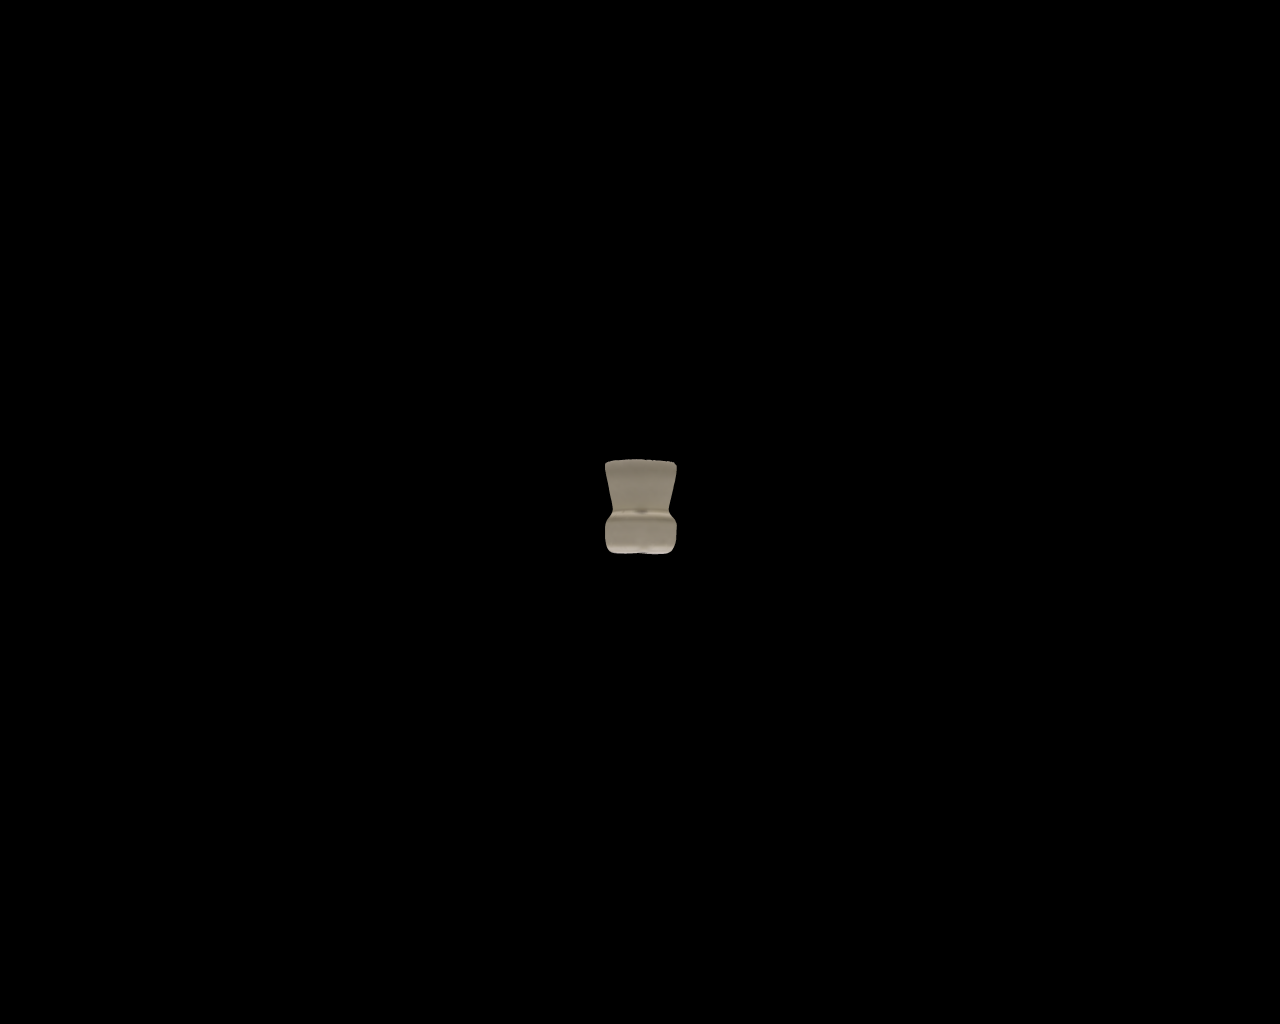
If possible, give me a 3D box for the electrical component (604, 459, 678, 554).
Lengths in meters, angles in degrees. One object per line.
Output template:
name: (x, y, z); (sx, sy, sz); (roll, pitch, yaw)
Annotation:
electrical component: (0.001, -0.003, 0.650); (0.045, 0.055, 0.045); (0, -4, 0)
